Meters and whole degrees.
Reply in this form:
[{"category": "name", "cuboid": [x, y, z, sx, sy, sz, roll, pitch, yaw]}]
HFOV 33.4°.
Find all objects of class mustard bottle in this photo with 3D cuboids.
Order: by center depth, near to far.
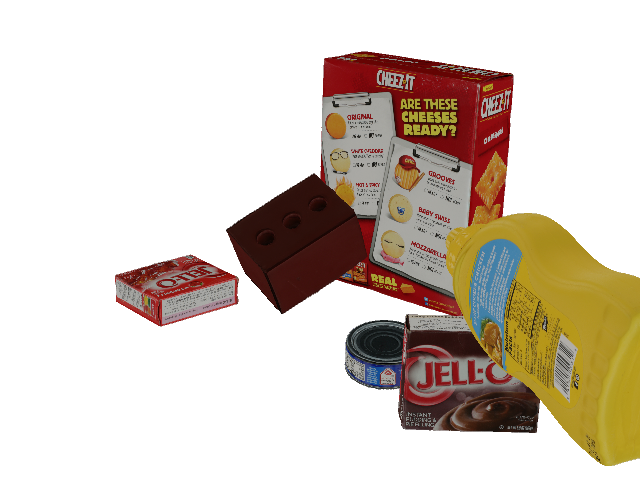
[{"category": "mustard bottle", "cuboid": [0.127, 0.038, 0.616, 0.058, 0.096, 0.192, -11, 28, -22]}]

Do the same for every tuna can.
[{"category": "tuna can", "cuboid": [0.069, 0.120, 1.138, 0.086, 0.034, 0.086, 0, 28, 0]}]

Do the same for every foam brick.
[{"category": "foam brick", "cuboid": [-0.015, 0.002, 0.744, 0.078, 0.051, 0.053, -34, 50, -14]}]

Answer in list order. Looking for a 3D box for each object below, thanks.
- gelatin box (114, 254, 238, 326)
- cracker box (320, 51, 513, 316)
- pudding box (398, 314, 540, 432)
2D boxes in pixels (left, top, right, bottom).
[{"category": "gelatin box", "cuboid": [-0.130, 0.044, 0.971, 0.089, 0.030, 0.073, -16, 26, -39]}, {"category": "cracker box", "cuboid": [0.083, -0.055, 0.974, 0.164, 0.214, 0.071, 16, 24, 34]}, {"category": "pudding box", "cuboid": [0.122, 0.108, 0.866, 0.113, 0.090, 0.039, 1, 22, -1]}]
